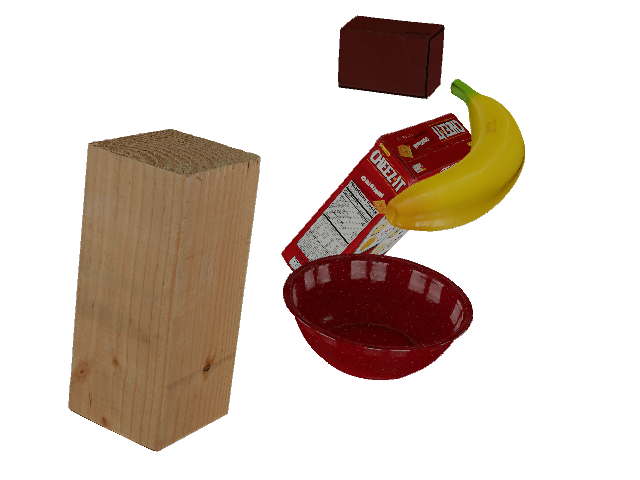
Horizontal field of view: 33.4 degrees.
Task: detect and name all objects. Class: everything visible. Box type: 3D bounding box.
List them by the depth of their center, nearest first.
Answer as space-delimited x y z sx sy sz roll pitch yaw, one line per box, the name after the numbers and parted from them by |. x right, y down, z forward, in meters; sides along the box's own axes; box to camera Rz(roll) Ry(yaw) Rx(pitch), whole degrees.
0.099 -0.050 0.718 0.070 0.037 0.197 15 34 12 | banana
-0.114 0.033 0.776 0.090 0.206 0.090 19 21 28 | wood block
0.058 -0.152 0.883 0.078 0.051 0.053 10 26 17 | foam brick
0.046 0.071 0.912 0.162 0.055 0.162 5 27 -2 | bowl
0.070 -0.045 1.248 0.163 0.072 0.214 -25 -19 -51 | cracker box
